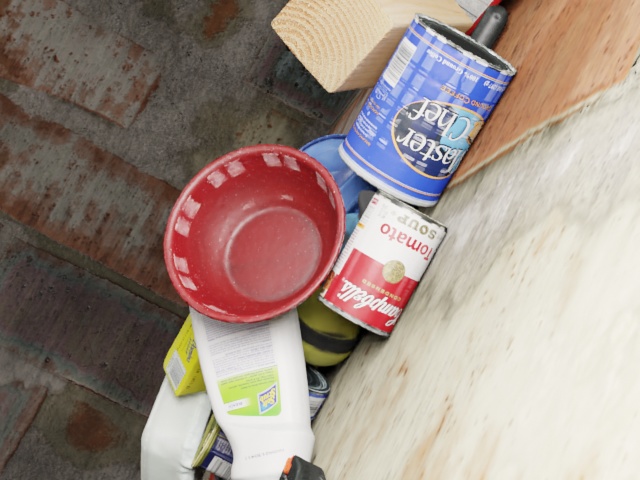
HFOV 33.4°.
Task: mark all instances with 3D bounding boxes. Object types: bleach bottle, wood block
[{"bbox_3d":[-0.062,0.119,0.934,0.068,0.103,0.251,40,-144,-58],"label":"bleach bottle"},{"bbox_3d":[0.056,-0.208,1.027,0.091,0.090,0.205,-45,-12,27],"label":"wood block"}]

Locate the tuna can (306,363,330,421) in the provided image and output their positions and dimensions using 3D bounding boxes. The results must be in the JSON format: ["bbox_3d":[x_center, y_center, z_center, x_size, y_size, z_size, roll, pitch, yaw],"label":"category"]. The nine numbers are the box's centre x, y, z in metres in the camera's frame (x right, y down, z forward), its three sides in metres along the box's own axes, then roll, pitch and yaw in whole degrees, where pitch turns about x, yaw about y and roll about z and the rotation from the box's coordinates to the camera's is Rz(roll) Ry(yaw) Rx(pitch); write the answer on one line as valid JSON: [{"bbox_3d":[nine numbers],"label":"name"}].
[{"bbox_3d":[-0.033,0.132,1.005,0.034,0.086,0.086,-59,6,10],"label":"tuna can"}]

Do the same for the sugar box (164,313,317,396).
[{"bbox_3d":[-0.062,0.103,1.075,0.048,0.175,0.093,61,137,31],"label":"sugar box"}]

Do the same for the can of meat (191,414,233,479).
[{"bbox_3d":[-0.065,0.190,1.023,0.058,0.084,0.102,-58,7,36],"label":"can of meat"}]

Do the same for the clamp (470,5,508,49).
[{"bbox_3d":[0.139,-0.161,1.095,0.171,0.039,0.120,-63,-3,-23],"label":"clamp"}]

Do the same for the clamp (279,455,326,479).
[{"bbox_3d":[-0.037,0.236,0.779,0.165,0.036,0.210,-60,3,21],"label":"clamp"}]

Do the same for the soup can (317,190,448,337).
[{"bbox_3d":[0.052,0.019,0.871,0.102,0.068,0.068,-61,5,4],"label":"soup can"}]

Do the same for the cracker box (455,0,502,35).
[{"bbox_3d":[0.186,-0.305,1.154,0.164,0.072,0.214,-57,3,-16],"label":"cracker box"}]

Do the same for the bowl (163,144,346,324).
[{"bbox_3d":[-0.049,0.002,0.907,0.162,0.162,0.055,-63,-26,-13],"label":"bowl"}]

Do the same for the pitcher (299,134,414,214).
[{"bbox_3d":[-0.007,0.001,1.138,0.145,0.149,0.243,-65,3,-27],"label":"pitcher"}]

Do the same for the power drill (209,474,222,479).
[{"bbox_3d":[-0.104,0.234,1.216,0.187,0.057,0.185,-65,14,-17],"label":"power drill"}]

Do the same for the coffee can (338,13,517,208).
[{"bbox_3d":[0.094,-0.114,0.947,0.140,0.102,0.102,-60,6,20],"label":"coffee can"}]
